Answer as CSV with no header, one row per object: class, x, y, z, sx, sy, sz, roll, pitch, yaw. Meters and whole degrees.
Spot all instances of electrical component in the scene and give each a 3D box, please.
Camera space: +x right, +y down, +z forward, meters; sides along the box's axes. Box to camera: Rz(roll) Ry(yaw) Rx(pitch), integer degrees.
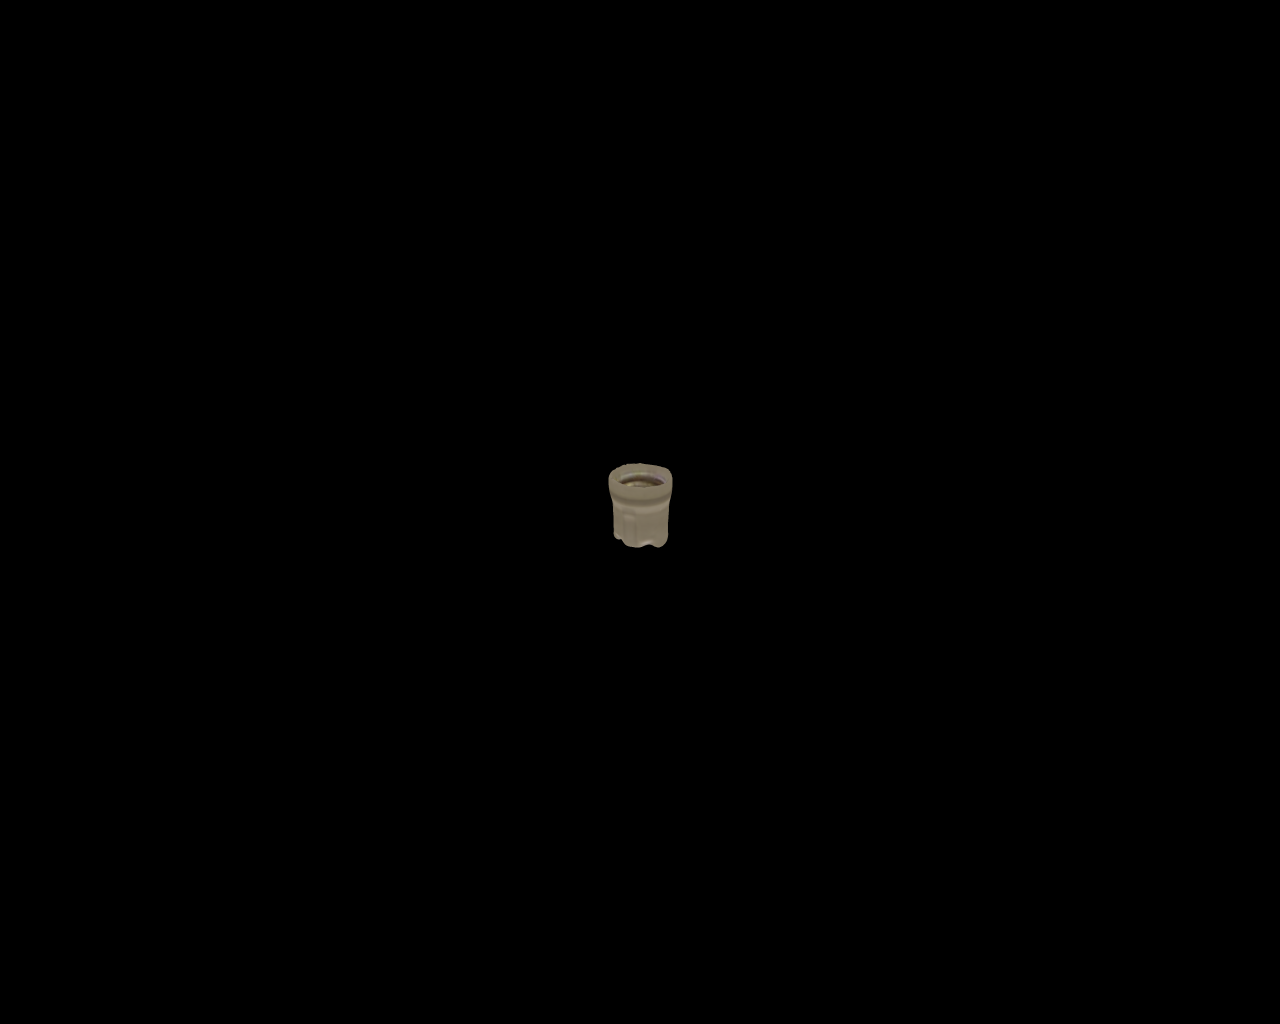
electrical component,0.001,-0.003,0.650,0.040,0.046,0.040,0,26,0
